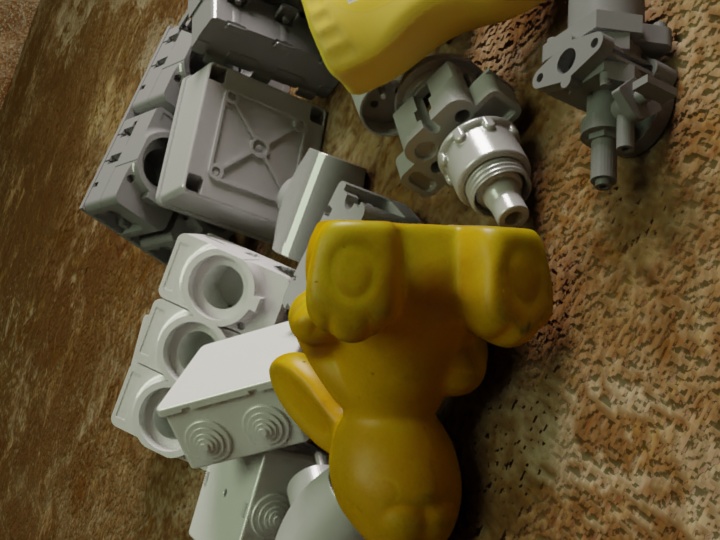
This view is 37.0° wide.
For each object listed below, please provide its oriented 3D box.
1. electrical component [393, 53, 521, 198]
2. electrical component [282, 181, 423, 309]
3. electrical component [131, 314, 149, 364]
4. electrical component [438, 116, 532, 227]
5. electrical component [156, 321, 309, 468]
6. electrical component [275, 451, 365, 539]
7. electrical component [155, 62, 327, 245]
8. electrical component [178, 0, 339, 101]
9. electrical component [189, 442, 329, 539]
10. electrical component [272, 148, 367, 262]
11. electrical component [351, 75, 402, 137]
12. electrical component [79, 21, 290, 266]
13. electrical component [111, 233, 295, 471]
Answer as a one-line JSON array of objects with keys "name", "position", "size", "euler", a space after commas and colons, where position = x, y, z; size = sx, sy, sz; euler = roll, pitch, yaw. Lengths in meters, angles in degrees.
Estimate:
[{"name": "electrical component", "position": [0.052, -0.089, 0.623], "size": [0.078, 0.058, 0.057], "euler": [-43, 37, 26]}, {"name": "electrical component", "position": [0.000, 0.000, 0.667], "size": [0.089, 0.056, 0.050], "euler": [-63, 29, 16]}, {"name": "electrical component", "position": [-0.159, 0.086, 0.917], "size": [0.100, 0.048, 0.099], "euler": [-6, 69, 61]}, {"name": "electrical component", "position": [0.072, -0.049, 0.579], "size": [0.048, 0.048, 0.062], "euler": [-53, 39, 32]}, {"name": "electrical component", "position": [-0.068, 0.078, 0.684], "size": [0.100, 0.048, 0.099], "euler": [-17, 18, 19]}, {"name": "electrical component", "position": [-0.021, 0.142, 0.634], "size": [0.077, 0.043, 0.079], "euler": [-58, 30, 25]}, {"name": "electrical component", "position": [-0.091, -0.088, 0.832], "size": [0.056, 0.109, 0.108], "euler": [-15, 61, 55]}, {"name": "electrical component", "position": [-0.069, -0.183, 0.835], "size": [0.079, 0.121, 0.063], "euler": [-41, 43, 45]}, {"name": "electrical component", "position": [-0.069, 0.151, 0.710], "size": [0.100, 0.048, 0.099], "euler": [12, 86, 62]}, {"name": "electrical component", "position": [-0.036, -0.047, 0.776], "size": [0.079, 0.043, 0.077], "euler": [31, 101, 63]}, {"name": "electrical component", "position": [0.013, -0.131, 0.737], "size": [0.043, 0.043, 0.081], "euler": [-56, 31, 28]}, {"name": "electrical component", "position": [-0.137, -0.105, 0.886], "size": [0.060, 0.105, 0.186], "euler": [-9, 53, 46]}, {"name": "electrical component", "position": [-0.108, 0.058, 0.777], "size": [0.150, 0.089, 0.062], "euler": [-69, -14, 6]}]
